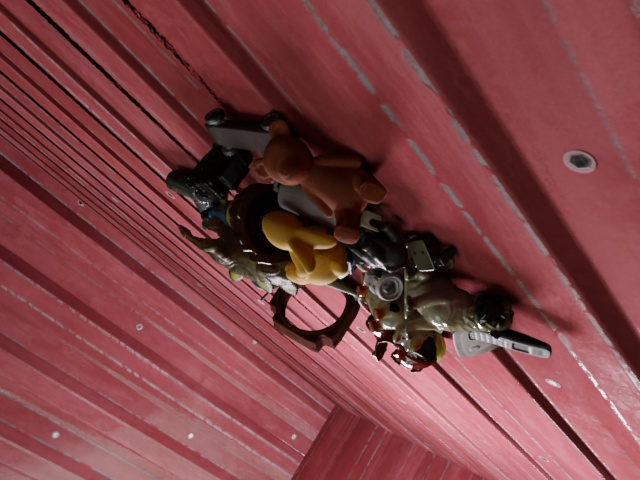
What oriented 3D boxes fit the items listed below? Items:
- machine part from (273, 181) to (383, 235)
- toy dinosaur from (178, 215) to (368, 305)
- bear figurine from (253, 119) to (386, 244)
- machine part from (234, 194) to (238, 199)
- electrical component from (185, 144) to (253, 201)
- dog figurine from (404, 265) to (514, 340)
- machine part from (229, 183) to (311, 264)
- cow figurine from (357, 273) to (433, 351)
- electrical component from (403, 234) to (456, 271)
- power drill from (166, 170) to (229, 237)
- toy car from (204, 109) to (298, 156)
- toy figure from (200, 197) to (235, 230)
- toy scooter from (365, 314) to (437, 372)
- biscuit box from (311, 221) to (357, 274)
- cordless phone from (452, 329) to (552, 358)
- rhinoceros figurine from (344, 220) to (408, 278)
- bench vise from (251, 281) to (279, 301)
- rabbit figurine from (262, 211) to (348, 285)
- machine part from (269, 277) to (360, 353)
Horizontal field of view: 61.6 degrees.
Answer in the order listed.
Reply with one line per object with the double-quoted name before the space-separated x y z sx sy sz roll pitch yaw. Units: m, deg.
"machine part" 0.008 -0.066 0.996 0.244 0.079 0.079 22 157 28
"toy dinosaur" -0.113 0.054 1.227 0.472 0.105 0.198 19 159 11
"bear figurine" -0.008 -0.098 0.854 0.196 0.120 0.132 25 -155 -16
"machine part" -0.172 -0.059 1.358 0.084 0.039 0.138 27 162 42
"electrical component" -0.203 -0.142 1.100 0.134 0.115 0.058 8 151 50
"dog figurine" 0.256 0.109 1.019 0.191 0.172 0.121 -2 136 6
"machine part" -0.098 -0.035 1.092 0.179 0.179 0.056 43 162 -22
"cow figurine" 0.166 0.152 1.144 0.085 0.127 0.195 96 160 -45
"electrical component" 0.196 0.026 0.967 0.078 0.045 0.102 65 155 0
"power drill" -0.293 -0.092 1.410 0.232 0.086 0.207 24 162 30
"toy car" -0.123 -0.189 0.956 0.202 0.053 0.089 14 148 35
"toy figure" -0.190 -0.061 1.256 0.180 0.089 0.082 1 153 32
"toy scooter" 0.180 0.253 1.256 0.184 0.075 0.135 30 133 19
"biscuit box" -0.002 -0.004 1.179 0.203 0.063 0.059 26 158 20
"cordless phone" 0.358 0.197 1.050 0.184 0.089 0.146 17 154 31
"rhinoceros figurine" 0.110 0.020 1.025 0.112 0.073 0.190 44 170 -12
"bench vise" -0.170 0.071 1.502 0.223 0.129 0.241 36 179 -28
"rabbit figurine" -0.036 0.014 1.009 0.173 0.122 0.162 42 175 -26
"machine part" -0.013 0.169 1.388 0.201 0.201 0.087 27 155 21
